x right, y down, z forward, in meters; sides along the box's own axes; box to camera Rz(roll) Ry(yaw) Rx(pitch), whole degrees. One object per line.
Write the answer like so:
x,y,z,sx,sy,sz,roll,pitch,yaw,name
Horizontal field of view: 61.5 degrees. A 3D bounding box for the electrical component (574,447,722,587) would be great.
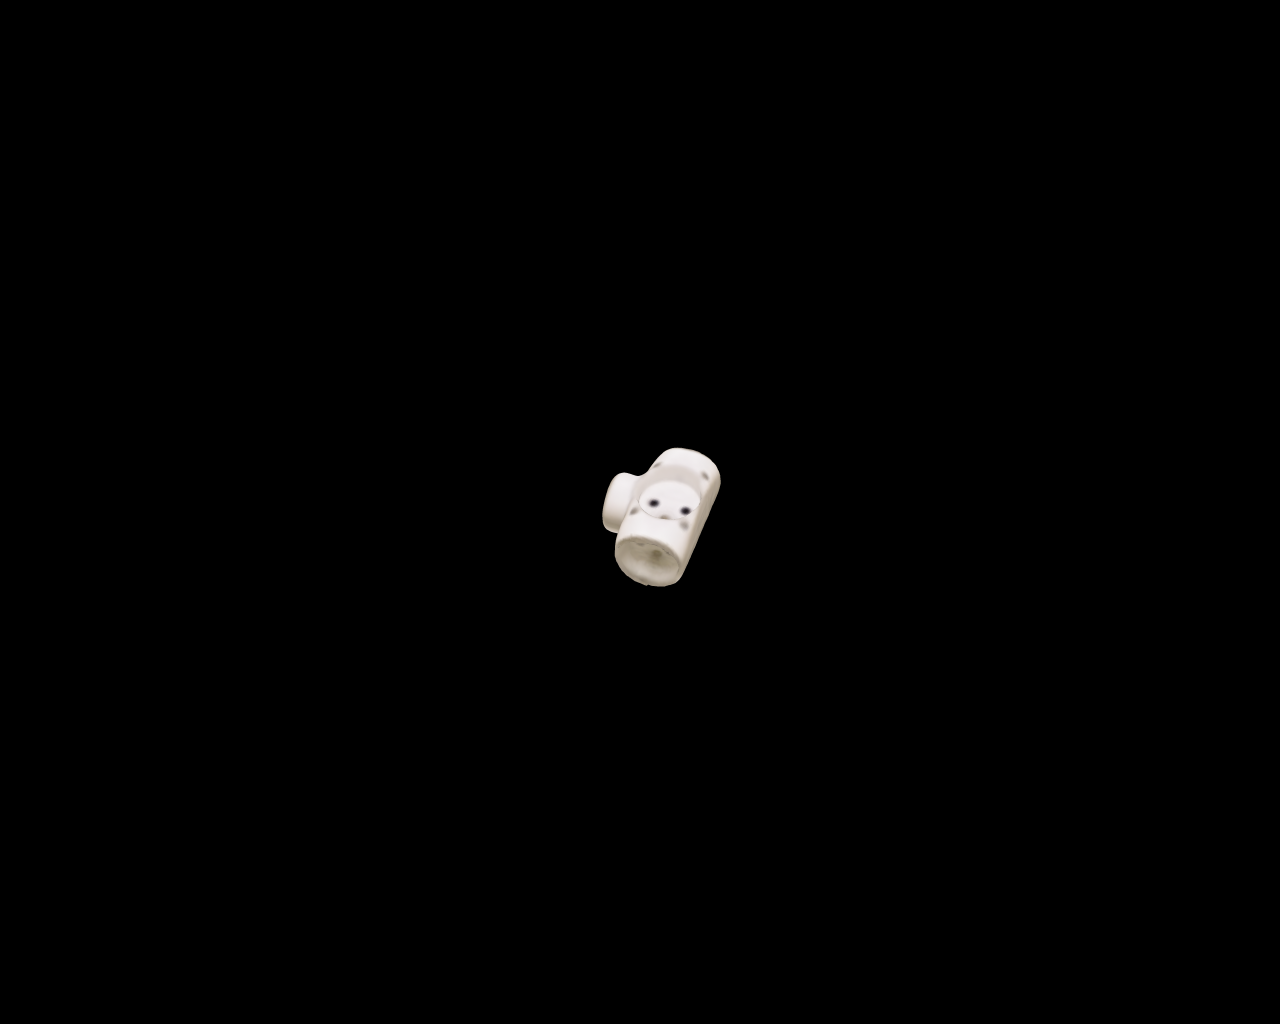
0.001,-0.003,0.650,0.079,0.077,0.044,16,-39,13,electrical component
